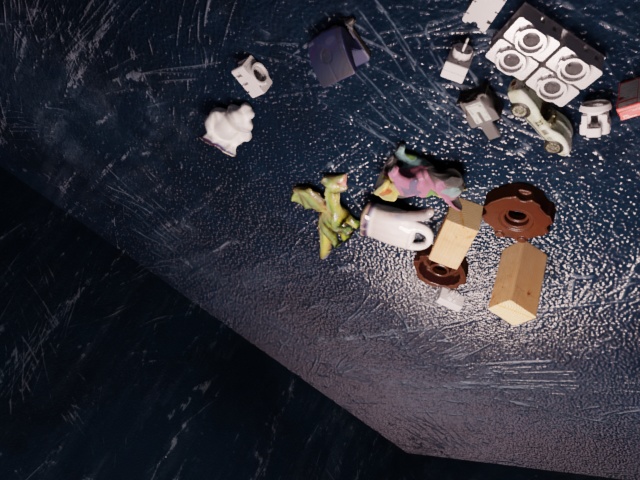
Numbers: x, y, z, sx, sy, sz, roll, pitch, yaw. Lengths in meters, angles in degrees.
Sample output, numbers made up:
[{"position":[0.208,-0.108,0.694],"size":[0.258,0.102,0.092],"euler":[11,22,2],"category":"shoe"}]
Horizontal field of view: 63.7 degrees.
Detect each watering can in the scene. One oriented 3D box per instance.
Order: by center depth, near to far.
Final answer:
[{"position":[0.222,-0.051,1.487],"size":[0.225,0.105,0.342],"euler":[19,163,12],"category":"watering can"}]

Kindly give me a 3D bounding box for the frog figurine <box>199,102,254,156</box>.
[{"position":[-0.254,-0.339,1.486],"size":[0.137,0.124,0.157],"euler":[37,111,-1],"category":"frog figurine"}]

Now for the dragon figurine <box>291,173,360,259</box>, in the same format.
[{"position":[0.005,-0.084,1.665],"size":[0.243,0.124,0.403],"euler":[47,145,2],"category":"dragon figurine"}]
